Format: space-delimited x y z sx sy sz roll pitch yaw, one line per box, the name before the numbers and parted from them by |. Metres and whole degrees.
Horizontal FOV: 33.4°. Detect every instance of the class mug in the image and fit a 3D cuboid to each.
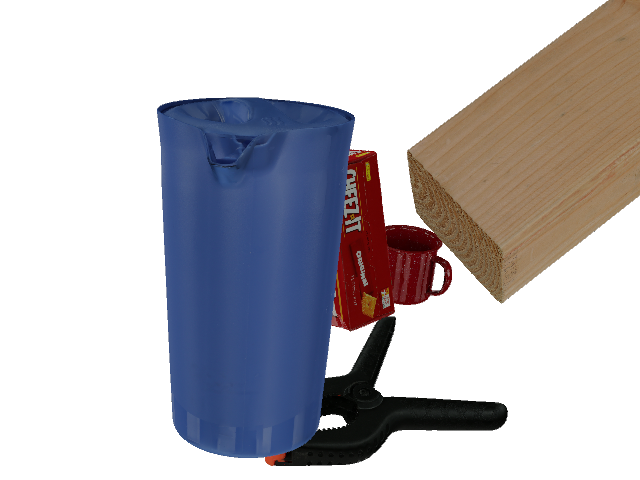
mug | 0.122 0.037 1.425 0.117 0.081 0.093 18 26 28

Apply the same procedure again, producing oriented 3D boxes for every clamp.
clamp | 0.047 0.147 0.924 0.209 0.036 0.165 -26 42 -37

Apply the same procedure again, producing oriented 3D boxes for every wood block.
wood block | 0.165 -0.067 0.679 0.206 0.091 0.090 -37 -25 -8

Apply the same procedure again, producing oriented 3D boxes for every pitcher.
pitcher | -0.046 0.020 0.760 0.149 0.243 0.145 -8 20 -35

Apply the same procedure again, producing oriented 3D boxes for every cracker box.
cracker box | -0.032 -0.010 1.072 0.071 0.164 0.214 -21 21 -38
